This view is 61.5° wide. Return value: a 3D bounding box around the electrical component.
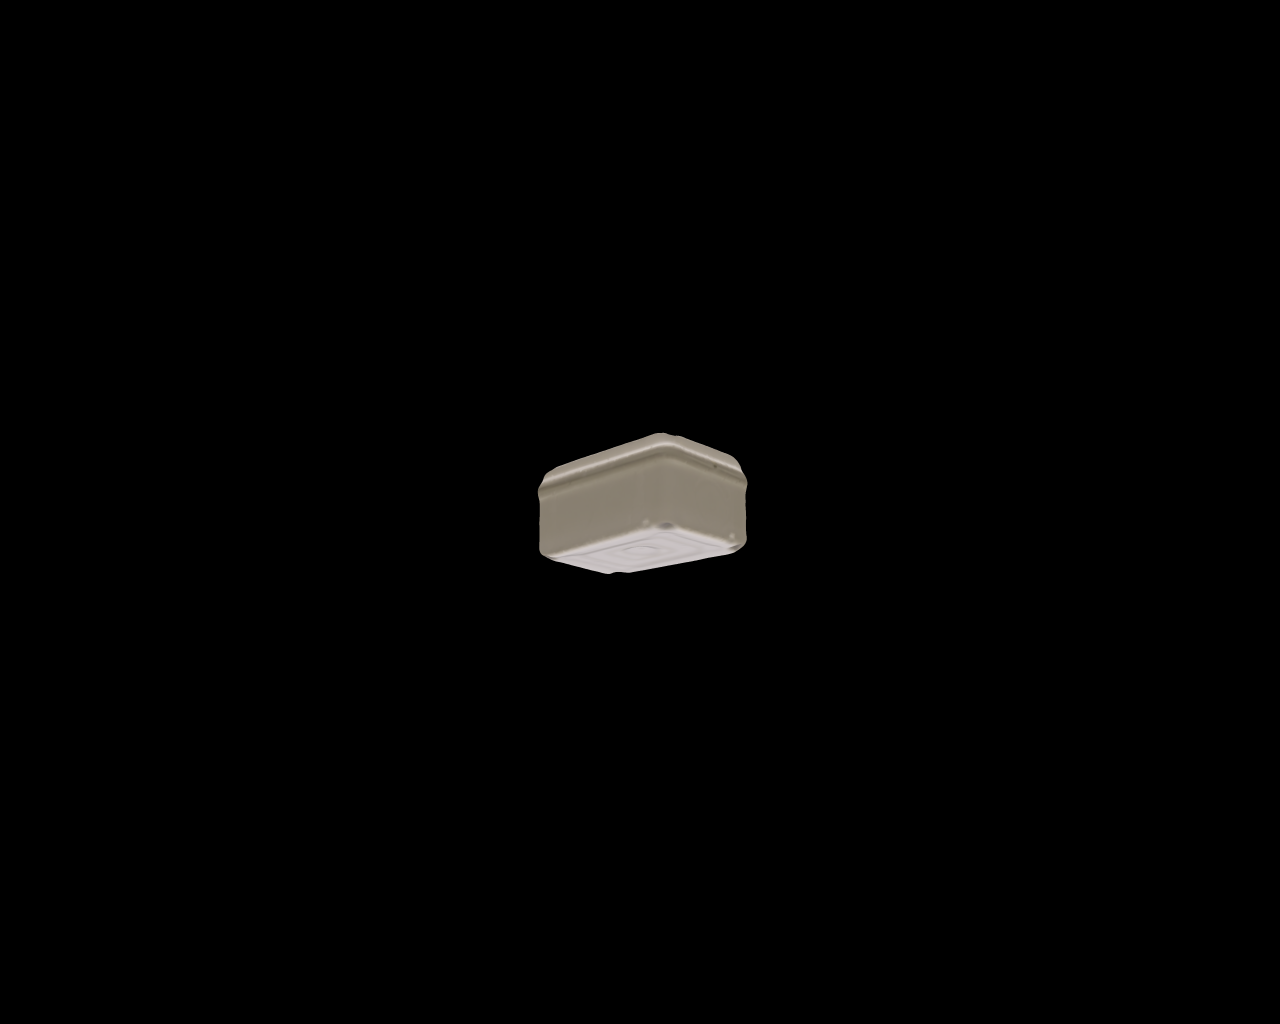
[{"bbox_3d":[0.001,-0.003,0.650,0.113,0.057,0.078,-14,-22,40],"label":"electrical component"}]
